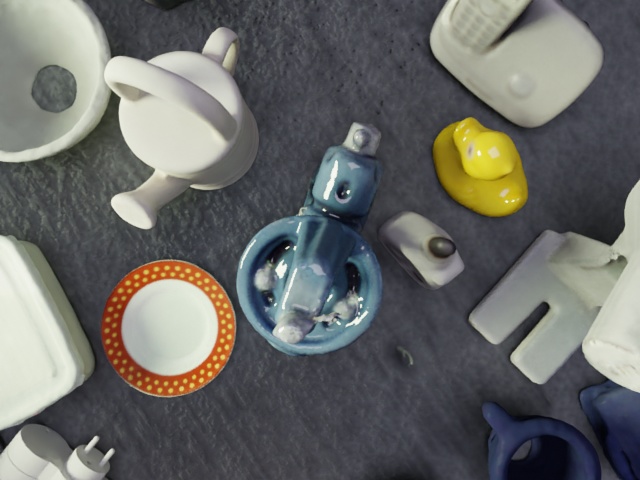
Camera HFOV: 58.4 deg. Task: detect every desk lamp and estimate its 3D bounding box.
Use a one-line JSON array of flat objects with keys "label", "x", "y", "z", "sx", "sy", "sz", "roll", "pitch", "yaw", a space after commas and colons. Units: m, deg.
[{"label": "desk lamp", "x": 0.247, "y": 0.036, "z": 0.459, "sx": 0.118, "sy": 0.213, "sz": 0.203, "roll": 42, "pitch": 89, "yaw": 1}]

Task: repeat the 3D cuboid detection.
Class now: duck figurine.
[{"label": "duck figurine", "x": 0.154, "y": -0.069, "z": 0.525, "sx": 0.077, "sy": 0.086, "sz": 0.104, "roll": -40, "pitch": 89, "yaw": -1}]

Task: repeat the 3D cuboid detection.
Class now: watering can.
[{"label": "watering can", "x": -0.112, "y": -0.094, "z": 0.471, "sx": 0.101, "sy": 0.194, "sz": 0.173, "roll": 3, "pitch": 89, "yaw": 0}]

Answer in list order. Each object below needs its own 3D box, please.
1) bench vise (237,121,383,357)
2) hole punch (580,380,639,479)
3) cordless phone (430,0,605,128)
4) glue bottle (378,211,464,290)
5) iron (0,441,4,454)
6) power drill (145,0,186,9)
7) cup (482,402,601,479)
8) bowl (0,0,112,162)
[{"label": "bench vise", "x": -0.008, "y": 0.001, "z": 0.456, "sx": 0.121, "sy": 0.219, "sz": 0.207, "roll": 2, "pitch": 89, "yaw": 0}, {"label": "hole punch", "x": 0.309, "y": 0.174, "z": 0.517, "sx": 0.101, "sy": 0.091, "sz": 0.109, "roll": -27, "pitch": 89, "yaw": 0}, {"label": "cordless phone", "x": 0.178, "y": -0.180, "z": 0.478, "sx": 0.147, "sy": 0.185, "sz": 0.094, "roll": 38, "pitch": 89, "yaw": 1}, {"label": "glue bottle", "x": 0.090, "y": 0.008, "z": 0.480, "sx": 0.037, "sy": 0.173, "sz": 0.078, "roll": -41, "pitch": 89, "yaw": -1}, {"label": "iron", "x": -0.371, "y": 0.199, "z": 0.491, "sx": 0.118, "sy": 0.141, "sz": 0.258, "roll": -26, "pitch": 89, "yaw": 0}, {"label": "power drill", "x": -0.175, "y": -0.282, "z": 0.469, "sx": 0.229, "sy": 0.208, "sz": 0.076, "roll": 27, "pitch": 89, "yaw": 1}, {"label": "cup", "x": 0.179, "y": 0.186, "z": 0.515, "sx": 0.092, "sy": 0.095, "sz": 0.118, "roll": -41, "pitch": 89, "yaw": -1}, {"label": "bowl", "x": -0.265, "y": -0.150, "z": 0.532, "sx": 0.167, "sy": 0.074, "sz": 0.167, "roll": 0, "pitch": 89, "yaw": 0}]
